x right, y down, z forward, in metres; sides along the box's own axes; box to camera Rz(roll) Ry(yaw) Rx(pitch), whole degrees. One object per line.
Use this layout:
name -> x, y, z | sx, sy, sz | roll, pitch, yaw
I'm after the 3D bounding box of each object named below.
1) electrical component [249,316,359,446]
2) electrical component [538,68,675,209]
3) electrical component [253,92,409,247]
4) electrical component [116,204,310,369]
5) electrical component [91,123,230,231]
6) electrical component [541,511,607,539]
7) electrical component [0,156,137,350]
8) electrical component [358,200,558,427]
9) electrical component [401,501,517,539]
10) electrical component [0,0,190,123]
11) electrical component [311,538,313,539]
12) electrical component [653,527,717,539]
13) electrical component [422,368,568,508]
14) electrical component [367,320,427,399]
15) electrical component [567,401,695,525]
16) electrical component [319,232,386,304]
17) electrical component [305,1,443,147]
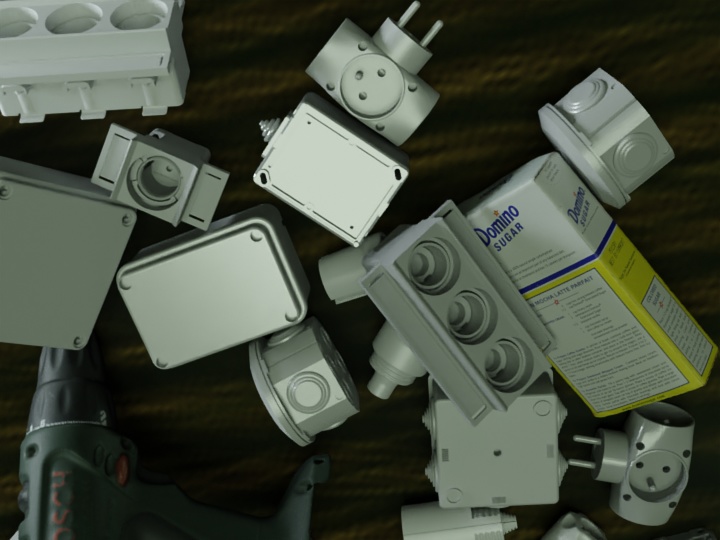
electrical component -> -0.038, 0.075, 0.733 | 0.051, 0.080, 0.080 | -28, 104, 5
electrical component -> 0.153, -0.082, 0.675 | 0.051, 0.080, 0.080 | -40, 102, 8
electrical component -> -0.023, -0.071, 0.696 | 0.096, 0.061, 0.061 | 33, 106, -7
electrical component -> -0.098, 0.011, 0.727 | 0.113, 0.057, 0.078 | -20, 105, 9
electrical component -> -0.128, -0.063, 0.702 | 0.081, 0.063, 0.042 | 24, 106, -5
electrical component -> 0.149, 0.210, 0.784 | 0.043, 0.043, 0.062 | 36, 107, -8
electrical component -> -0.214, -0.011, 0.688 | 0.109, 0.056, 0.108 | 13, 105, -48
electrical component -> 0.059, 0.027, 0.688 | 0.079, 0.063, 0.121 | -42, 106, -15
electrical component -> 0.073, 0.188, 0.781 | 0.081, 0.043, 0.043 | -9, 107, 6
electrical component -> -0.173, -0.134, 0.679 | 0.121, 0.078, 0.063 | -3, 136, 4
electrical component -> -0.059, 0.230, 0.803 | 0.040, 0.040, 0.078 | 32, 106, -7
electrical component -> 0.243, 0.226, 0.786 | 0.081, 0.042, 0.063 | -17, 102, 7
electrical component -> 0.095, 0.118, 0.755 | 0.100, 0.048, 0.099 | -3, 106, 3
electrical component -> 0.027, 0.060, 0.744 | 0.043, 0.043, 0.062 | 29, 108, -6
electrical component -> 0.187, 0.133, 0.757 | 0.079, 0.044, 0.077 | 9, 108, 0
electrical component -> 0.000, 0.000, 0.729 | 0.046, 0.040, 0.040 | -19, 105, 14
electrical component -> 0.019, -0.133, 0.683 | 0.077, 0.044, 0.079 | 38, 105, -9
